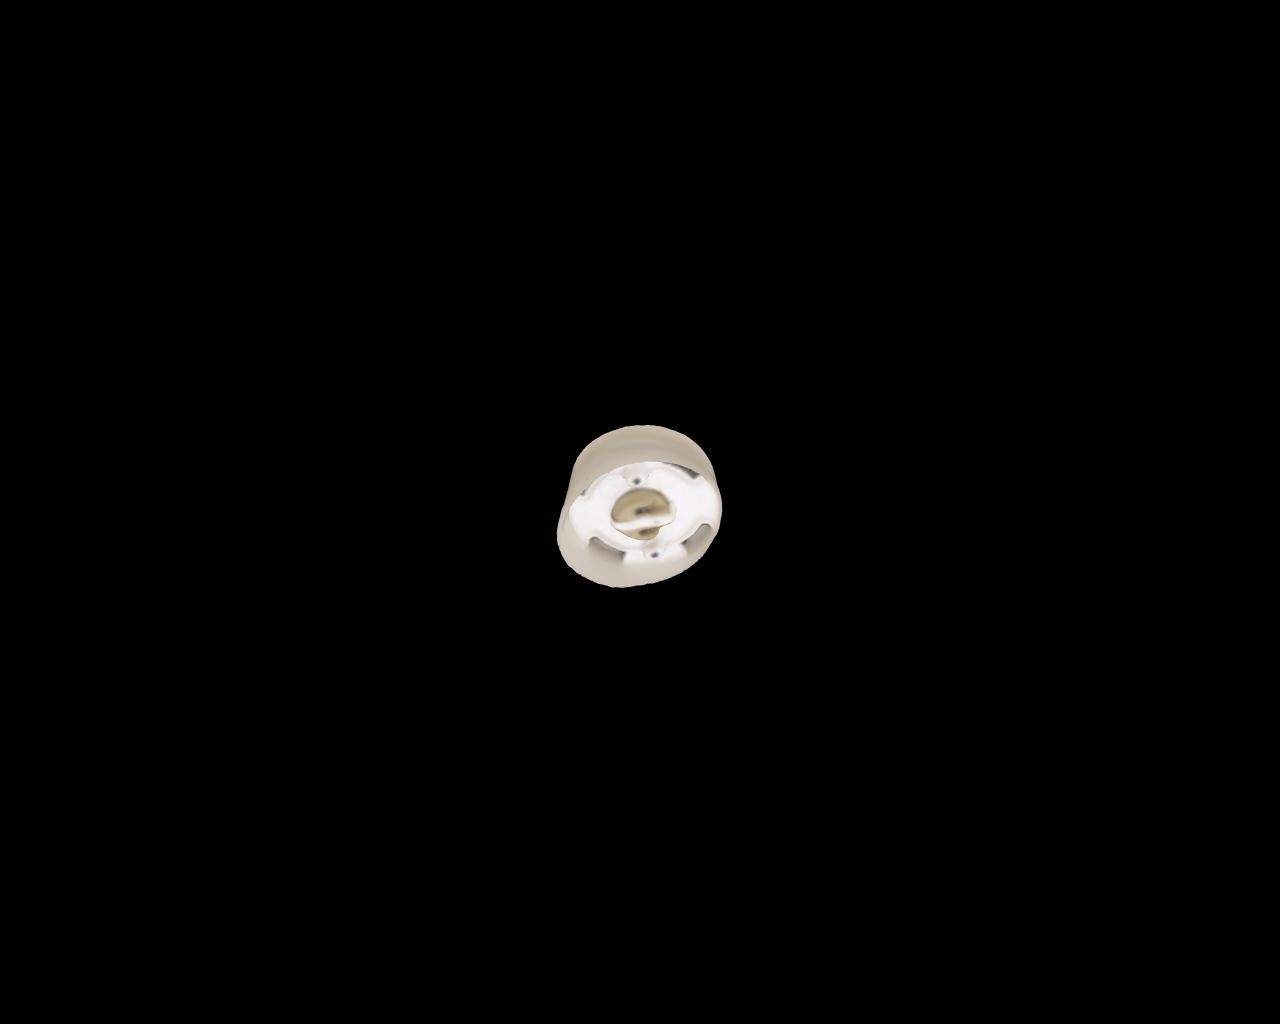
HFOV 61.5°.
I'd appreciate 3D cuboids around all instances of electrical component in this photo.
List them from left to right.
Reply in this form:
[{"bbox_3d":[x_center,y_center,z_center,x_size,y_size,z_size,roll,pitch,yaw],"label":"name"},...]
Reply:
[{"bbox_3d":[0.001,-0.003,0.650,0.099,0.099,0.064,0,41,0],"label":"electrical component"}]
